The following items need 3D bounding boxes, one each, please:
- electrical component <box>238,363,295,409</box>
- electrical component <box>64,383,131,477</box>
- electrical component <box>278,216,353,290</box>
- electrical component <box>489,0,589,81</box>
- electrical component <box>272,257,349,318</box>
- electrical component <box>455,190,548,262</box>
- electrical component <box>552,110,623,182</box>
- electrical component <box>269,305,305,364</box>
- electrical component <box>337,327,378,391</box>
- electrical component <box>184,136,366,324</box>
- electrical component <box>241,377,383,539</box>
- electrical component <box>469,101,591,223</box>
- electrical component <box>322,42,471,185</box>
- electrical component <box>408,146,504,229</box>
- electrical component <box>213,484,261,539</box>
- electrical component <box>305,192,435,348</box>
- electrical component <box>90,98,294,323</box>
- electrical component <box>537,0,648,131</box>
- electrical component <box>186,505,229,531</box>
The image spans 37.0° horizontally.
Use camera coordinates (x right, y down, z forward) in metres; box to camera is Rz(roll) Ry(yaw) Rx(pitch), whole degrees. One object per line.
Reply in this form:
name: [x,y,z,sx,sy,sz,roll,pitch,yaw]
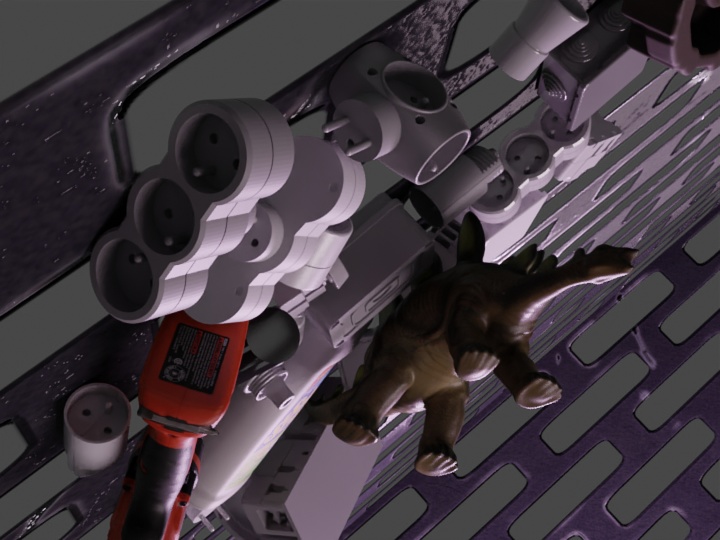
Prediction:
electrical component: [-0.080,0.087,0.891,0.043,0.062,0.043,-40,165,-13]
electrical component: [-0.182,0.114,0.739,0.043,0.043,0.081,-34,164,-30]
electrical component: [-0.037,-0.022,0.714,0.047,0.055,0.055,-55,162,27]
electrical component: [0.122,-0.165,0.754,0.065,0.044,0.044,-46,166,31]
electrical component: [-0.042,0.003,0.788,0.055,0.048,0.066,-34,165,-4]
electrical component: [0.132,-0.049,1.090,0.100,0.048,0.099,-36,164,-25]
electrical component: [0.212,-0.127,1.074,0.089,0.050,0.055,-24,156,-51]
electrical component: [-0.064,0.047,0.848,0.040,0.040,0.078,-32,171,-37]
electrical component: [0.031,0.091,1.116,0.096,0.061,0.061,-11,-175,34]
electrical component: [-0.062,-0.023,0.647,0.138,0.052,0.074,-47,165,15]
electrical component: [-0.049,0.210,1.123,0.186,0.060,0.105,-59,138,-47]
electrical component: [0.157,-0.099,1.007,0.138,0.052,0.073,-43,166,0]
electrical component: [0.011,-0.085,0.615,0.079,0.077,0.044,-30,161,-42]
electrical component: [0.085,-0.075,0.902,0.081,0.043,0.043,-39,165,-17]
electrical component: [-0.109,0.246,1.186,0.060,0.108,0.108,-36,165,-46]
electrical component: [0.000,0.000,0.866,0.113,0.057,0.078,-40,165,-9]
electrical component: [-0.081,-0.033,0.572,0.138,0.052,0.074,-50,164,27]
electrical component: [0.197,-0.176,0.900,0.100,0.048,0.099,-41,165,-8]
electrical component: [-0.157,0.217,1.035,0.138,0.073,0.052,-33,162,-33]
